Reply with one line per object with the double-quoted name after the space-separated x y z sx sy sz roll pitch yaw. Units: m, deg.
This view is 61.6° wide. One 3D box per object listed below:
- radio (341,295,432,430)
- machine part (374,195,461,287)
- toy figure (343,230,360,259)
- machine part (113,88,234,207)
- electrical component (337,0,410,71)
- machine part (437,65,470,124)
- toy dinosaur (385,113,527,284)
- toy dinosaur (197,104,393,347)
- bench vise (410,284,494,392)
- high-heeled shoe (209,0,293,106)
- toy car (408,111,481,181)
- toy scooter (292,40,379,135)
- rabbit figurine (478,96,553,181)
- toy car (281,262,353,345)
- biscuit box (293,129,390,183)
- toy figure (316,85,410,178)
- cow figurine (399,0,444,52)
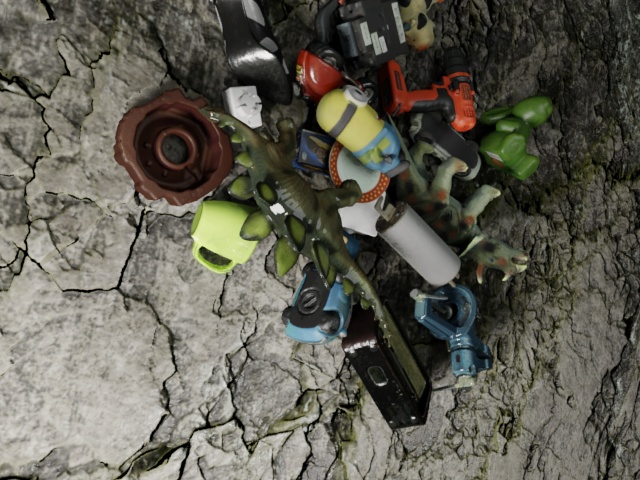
0.129 0.232 1.005 0.229 0.073 0.131 60 27 -17 "radio"
0.184 0.009 1.003 0.243 0.079 0.079 42 71 -23 "machine part"
-0.003 -0.001 0.961 0.154 0.058 0.064 18 125 -28 "toy figure"
-0.225 -0.140 0.830 0.179 0.056 0.179 -1 92 -32 "machine part"
0.091 -0.371 0.959 0.134 0.058 0.114 -31 112 -36 "electrical component"
0.268 -0.316 1.133 0.084 0.039 0.139 30 78 -19 "machine part"
0.234 -0.063 1.074 0.404 0.131 0.192 32 91 -16 "toy dinosaur"
-0.021 -0.031 0.848 0.471 0.105 0.198 44 45 -13 "toy dinosaur"
0.252 0.173 1.065 0.240 0.129 0.223 35 58 -38 "bench vise"
-0.111 -0.354 0.904 0.248 0.086 0.145 53 34 -39 "high-heeled shoe"
0.260 -0.199 1.118 0.201 0.056 0.073 33 68 -24 "toy car"
0.015 -0.252 0.946 0.183 0.075 0.135 25 104 -42 "toy scooter"
0.426 -0.234 1.161 0.121 0.159 0.170 37 91 -28 "rabbit figurine"
0.009 0.118 0.957 0.102 0.109 0.161 45 56 -47 "toy car"
0.036 -0.146 0.981 0.202 0.063 0.059 8 85 -30 "biscuit box"
0.072 -0.176 0.896 0.089 0.082 0.180 -48 113 -13 "toy figure"
0.173 -0.464 1.045 0.127 0.085 0.194 -27 101 -25 "cow figurine"
